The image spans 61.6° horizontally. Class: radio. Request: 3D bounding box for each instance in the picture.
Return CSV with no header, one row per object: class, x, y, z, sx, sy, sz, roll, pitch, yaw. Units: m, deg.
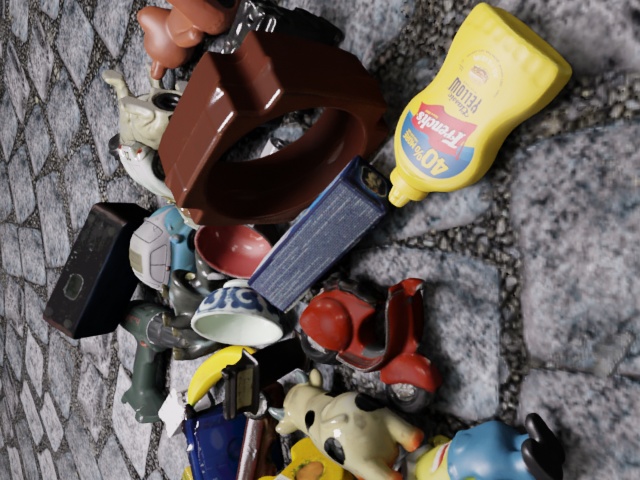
radio,-0.363,0.051,0.906,0.073,0.131,0.229,27,97,13

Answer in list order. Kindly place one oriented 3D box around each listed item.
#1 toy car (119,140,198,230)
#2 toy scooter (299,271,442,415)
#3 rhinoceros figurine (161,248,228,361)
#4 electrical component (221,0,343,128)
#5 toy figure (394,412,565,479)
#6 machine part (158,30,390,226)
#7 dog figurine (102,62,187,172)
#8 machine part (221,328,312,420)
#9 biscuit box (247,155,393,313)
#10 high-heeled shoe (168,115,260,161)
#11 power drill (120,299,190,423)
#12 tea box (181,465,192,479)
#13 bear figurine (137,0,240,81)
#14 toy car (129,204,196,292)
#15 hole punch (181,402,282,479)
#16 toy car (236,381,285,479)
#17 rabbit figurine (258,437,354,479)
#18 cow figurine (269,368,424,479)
toy car,-0.188,-0.063,0.730,0.074,0.201,0.056,18,71,44
toy scooter,0.055,0.086,0.570,0.184,0.075,0.135,25,115,38
rhinoceros figurine,-0.175,0.096,0.791,0.073,0.112,0.190,-111,22,-54
electrical component,-0.052,-0.194,0.607,0.058,0.115,0.134,51,129,33
toy figure,0.141,0.224,0.498,0.180,0.082,0.089,-39,66,40
machine part,-0.047,-0.104,0.553,0.201,0.201,0.087,-47,61,41
dog figurine,-0.267,-0.162,0.864,0.172,0.121,0.190,51,143,31
machine part,-0.065,0.161,0.660,0.039,0.139,0.084,14,115,39
biscuit box,-0.001,-0.002,0.603,0.063,0.059,0.202,39,128,-7
high-heeled shoe,-0.192,-0.117,0.743,0.249,0.145,0.086,-20,81,44
power drill,-0.298,0.215,0.956,0.232,0.086,0.207,21,115,44
tea box,-0.127,0.403,0.794,0.170,0.098,0.068,45,127,30
bear figurine,-0.202,-0.315,0.742,0.196,0.131,0.120,-6,59,43
toy car,-0.252,0.020,0.860,0.109,0.103,0.161,27,113,42
hole punch,-0.123,0.290,0.765,0.092,0.116,0.142,-12,89,39
toy car,-0.080,0.282,0.697,0.053,0.089,0.202,6,76,9
rabbit figurine,0.019,0.346,0.644,0.163,0.122,0.173,0,110,37
cow figurine,0.017,0.201,0.588,0.127,0.085,0.195,38,161,-1
